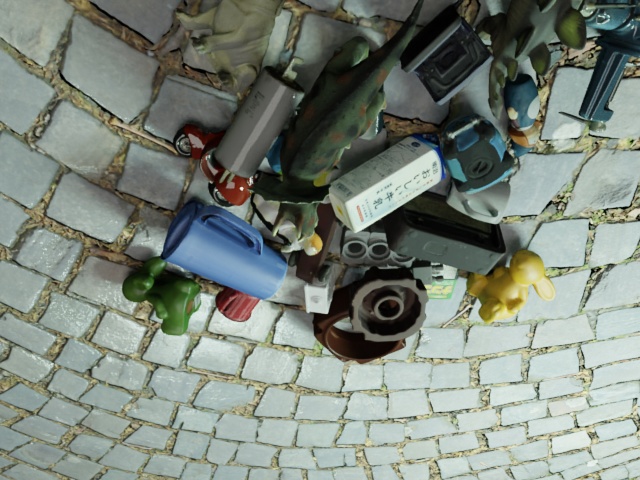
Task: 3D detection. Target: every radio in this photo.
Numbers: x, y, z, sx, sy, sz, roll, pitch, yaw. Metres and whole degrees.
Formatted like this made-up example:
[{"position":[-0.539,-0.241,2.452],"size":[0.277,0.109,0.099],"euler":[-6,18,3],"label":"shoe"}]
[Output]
[{"position":[0.239,-0.020,1.045],"size":[0.230,0.131,0.073],"euler":[14,132,-12],"label":"radio"}]

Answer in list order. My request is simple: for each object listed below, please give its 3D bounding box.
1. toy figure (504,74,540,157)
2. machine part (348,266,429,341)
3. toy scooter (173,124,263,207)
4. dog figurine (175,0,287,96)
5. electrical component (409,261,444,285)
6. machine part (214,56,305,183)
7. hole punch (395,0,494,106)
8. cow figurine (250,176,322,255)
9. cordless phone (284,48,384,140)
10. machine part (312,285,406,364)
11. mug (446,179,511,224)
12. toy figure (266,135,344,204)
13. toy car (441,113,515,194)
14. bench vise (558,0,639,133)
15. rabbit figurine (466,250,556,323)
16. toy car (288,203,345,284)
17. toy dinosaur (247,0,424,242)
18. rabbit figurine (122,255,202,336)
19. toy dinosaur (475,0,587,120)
[{"position":[0.347,-0.206,0.924],"size":[0.064,0.058,0.154],"euler":[-25,128,-2],"label":"toy figure"},{"position":[0.143,0.136,1.142],"size":[0.179,0.056,0.179],"euler":[-2,119,-3],"label":"machine part"},{"position":[-0.165,-0.146,0.974],"size":[0.135,0.075,0.183],"euler":[-25,123,19],"label":"toy scooter"},{"position":[-0.092,-0.322,0.809],"size":[0.190,0.121,0.172],"euler":[-31,161,4],"label":"dog figurine"},{"position":[0.226,0.075,1.185],"size":[0.094,0.021,0.063],"euler":[-5,132,7],"label":"electrical component"},{"position":[-0.099,-0.187,0.865],"size":[0.079,0.079,0.243],"euler":[27,115,-22],"label":"machine part"},{"position":[0.189,-0.283,0.818],"size":[0.092,0.116,0.142],"euler":[36,121,-20],"label":"hole punch"},{"position":[-0.070,-0.034,1.037],"size":[0.098,0.068,0.167],"euler":[-30,92,33],"label":"cow figurine"},{"position":[0.014,-0.242,0.883],"size":[0.184,0.089,0.146],"euler":[1,133,7],"label":"cordless phone"},{"position":[0.100,0.201,1.276],"size":[0.201,0.087,0.201],"euler":[-26,125,22],"label":"machine part"},{"position":[0.295,-0.075,1.019],"size":[0.107,0.109,0.080],"euler":[16,136,4],"label":"mug"},{"position":[-0.030,-0.137,0.977],"size":[0.180,0.089,0.082],"euler":[33,121,-16],"label":"toy figure"},{"position":[0.260,-0.162,0.935],"size":[0.109,0.103,0.161],"euler":[-30,134,18],"label":"toy car"},{"position":[0.445,-0.276,0.801],"size":[0.223,0.129,0.240],"euler":[-8,125,-31],"label":"bench vise"},{"position":[0.426,0.093,1.155],"size":[0.162,0.122,0.173],"euler":[9,131,-14],"label":"rabbit figurine"},{"position":[-0.002,-0.003,1.086],"size":[0.089,0.053,0.202],"euler":[23,119,11],"label":"toy car"},{"position":[0.009,-0.161,0.784],"size":[0.131,0.192,0.404],"euler":[28,136,-5],"label":"toy dinosaur"},{"position":[-0.364,0.118,1.185],"size":[0.170,0.121,0.159],"euler":[14,138,7],"label":"rabbit figurine"},{"position":[0.313,-0.355,0.701],"size":[0.105,0.199,0.470],"euler":[3,134,-7],"label":"toy dinosaur"}]
